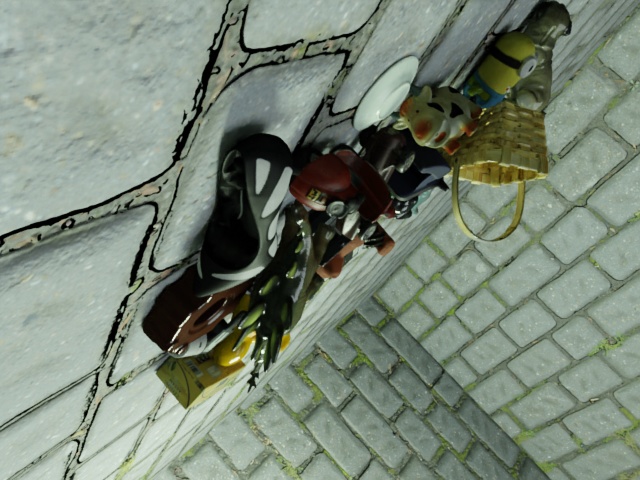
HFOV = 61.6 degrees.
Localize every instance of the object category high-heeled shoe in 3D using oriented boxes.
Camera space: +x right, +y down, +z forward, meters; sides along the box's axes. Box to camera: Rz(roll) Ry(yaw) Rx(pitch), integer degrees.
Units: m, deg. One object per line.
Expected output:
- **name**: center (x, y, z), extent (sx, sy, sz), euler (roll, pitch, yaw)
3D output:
- **high-heeled shoe**: center (-0.106, -0.013, 0.612), extent (0.248, 0.086, 0.145), euler (-53, 163, 18)

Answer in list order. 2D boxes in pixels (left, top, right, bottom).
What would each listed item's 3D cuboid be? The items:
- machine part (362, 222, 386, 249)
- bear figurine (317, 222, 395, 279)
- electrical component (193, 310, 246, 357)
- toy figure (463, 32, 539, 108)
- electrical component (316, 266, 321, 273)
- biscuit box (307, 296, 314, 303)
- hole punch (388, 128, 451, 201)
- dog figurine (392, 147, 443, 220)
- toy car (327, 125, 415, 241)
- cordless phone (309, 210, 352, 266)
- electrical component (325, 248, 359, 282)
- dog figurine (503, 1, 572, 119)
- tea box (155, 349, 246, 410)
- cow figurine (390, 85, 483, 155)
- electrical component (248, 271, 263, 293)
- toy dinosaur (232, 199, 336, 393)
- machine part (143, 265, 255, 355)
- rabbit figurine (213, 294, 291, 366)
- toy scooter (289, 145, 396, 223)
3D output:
- **machine part**: center (0.088, -0.053, 1.016), extent (0.039, 0.139, 0.084), euler (-3, 155, -18)
- **bear figurine**: center (0.045, 0.028, 1.157), extent (0.120, 0.132, 0.195), euler (20, 116, -37)
- **electrical component**: center (-0.192, 0.159, 0.986), extent (0.119, 0.048, 0.075), euler (-44, 169, 0)
- **toy figure**: center (0.336, -0.315, 1.035), extent (0.180, 0.089, 0.082), euler (-42, -155, 45)
- **electrical component**: center (-0.040, 0.067, 1.126), extent (0.102, 0.078, 0.045), euler (-43, 144, 25)
- **biscuit box**: center (-0.093, 0.155, 1.272), extent (0.203, 0.063, 0.059), euler (-35, 164, -38)
- **hole punch**: center (0.166, -0.146, 0.946), extent (0.116, 0.142, 0.092), euler (-25, 154, -30)
- **dog figurine**: center (0.208, -0.158, 1.100), extent (0.219, 0.108, 0.191), euler (-54, 162, 25)
- **toy car**: center (0.074, -0.087, 0.859), extent (0.053, 0.089, 0.202), euler (-24, 147, -54)
- **cordless phone**: center (-0.002, -0.004, 1.035), extent (0.146, 0.089, 0.184), euler (-42, 179, -15)
- **electrical component**: center (0.033, 0.043, 1.316), extent (0.134, 0.058, 0.114), euler (-41, 166, -11)
- **dog figurine**: center (0.443, -0.350, 1.071), extent (0.190, 0.172, 0.121), euler (-45, -179, 42)
- **tea box**: center (-0.234, 0.259, 1.076), extent (0.068, 0.098, 0.169), euler (-47, 166, 13)
- **cow figurine**: center (0.193, -0.206, 0.886), extent (0.085, 0.127, 0.195), euler (-52, 180, 35)
- **electrical component**: center (-0.100, 0.069, 1.047), extent (0.094, 0.021, 0.063), euler (-30, 162, -53)
- **toy dinosaur**: center (-0.072, 0.107, 0.892), extent (0.470, 0.105, 0.198), euler (103, 12, -50)
- **machine part**: center (-0.175, 0.093, 0.798), extent (0.179, 0.056, 0.179), euler (-43, 169, -11)
- **rabbit figurine**: center (-0.139, 0.185, 1.083), extent (0.173, 0.122, 0.162), euler (-34, 160, -37)
- **toy scooter**: center (0.038, -0.071, 0.746), extent (0.075, 0.135, 0.184), euler (-50, 166, 32)
